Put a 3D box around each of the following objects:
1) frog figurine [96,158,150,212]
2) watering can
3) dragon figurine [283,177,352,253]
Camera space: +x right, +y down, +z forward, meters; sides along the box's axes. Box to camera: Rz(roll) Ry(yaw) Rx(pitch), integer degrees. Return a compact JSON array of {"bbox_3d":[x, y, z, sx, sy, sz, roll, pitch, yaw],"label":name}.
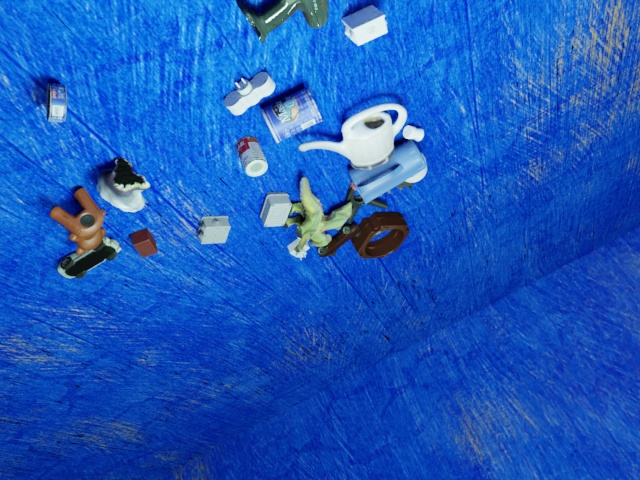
[{"bbox_3d":[-0.544,-0.124,1.405,0.137,0.126,0.156,28,136,-11],"label":"frog figurine"},{"bbox_3d":[0.111,-0.302,1.584,0.348,0.106,0.219,-25,146,-2],"label":"watering can"},{"bbox_3d":[0.006,-0.091,1.810,0.244,0.124,0.400,-18,148,-27],"label":"dragon figurine"}]
